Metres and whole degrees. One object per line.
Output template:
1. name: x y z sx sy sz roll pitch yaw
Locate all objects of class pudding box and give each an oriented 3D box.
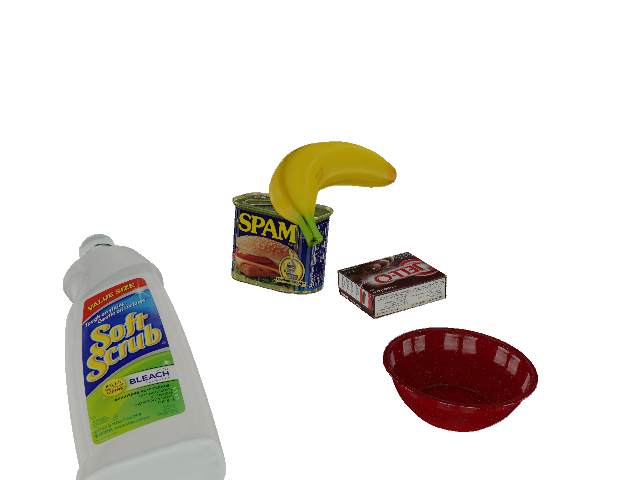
1. pudding box: 0.092 0.056 1.367 0.113 0.039 0.090 -16 26 -25

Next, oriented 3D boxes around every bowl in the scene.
1. bowl: 0.143 0.153 1.120 0.162 0.055 0.162 4 24 -2

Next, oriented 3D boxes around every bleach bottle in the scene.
1. bleach bottle: -0.150 0.085 0.792 0.102 0.068 0.251 -17 43 -12

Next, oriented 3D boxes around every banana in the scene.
1. banana: 0.005 -0.048 0.858 0.037 0.069 0.197 -34 3 30

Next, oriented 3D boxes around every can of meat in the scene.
1. can of meat: -0.042 0.003 1.085 0.102 0.084 0.057 13 18 27
